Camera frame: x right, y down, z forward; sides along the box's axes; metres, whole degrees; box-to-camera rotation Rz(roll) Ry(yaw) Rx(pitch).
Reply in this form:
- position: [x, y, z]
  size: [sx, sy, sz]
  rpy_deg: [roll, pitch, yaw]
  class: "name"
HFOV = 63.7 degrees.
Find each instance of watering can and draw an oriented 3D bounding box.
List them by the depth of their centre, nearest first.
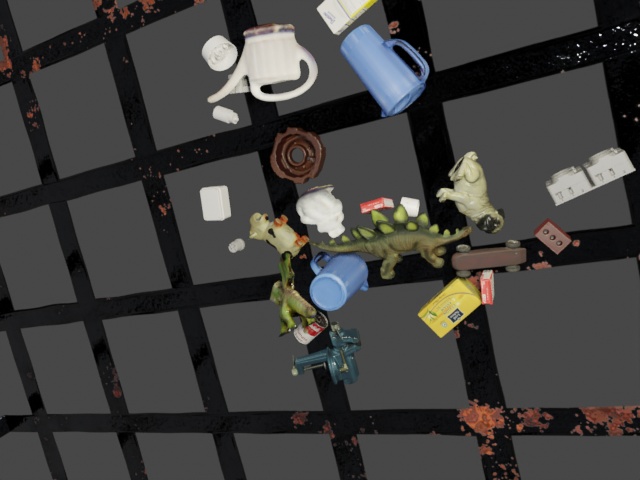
- position: [-0.183, -0.524, 1.539]
  size: [0.347, 0.105, 0.222]
  rpy_deg: [-5, 101, 6]
  class: "watering can"

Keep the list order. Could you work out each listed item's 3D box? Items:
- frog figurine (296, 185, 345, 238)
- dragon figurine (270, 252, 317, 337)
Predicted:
- position: [0.005, -0.079, 1.567]
  size: [0.137, 0.122, 0.160]
  rpy_deg: [-19, 82, 6]
  class: "frog figurine"
- position: [-0.090, 0.155, 1.563]
  size: [0.403, 0.123, 0.246]
  rpy_deg: [129, 127, -64]
  class: "dragon figurine"
